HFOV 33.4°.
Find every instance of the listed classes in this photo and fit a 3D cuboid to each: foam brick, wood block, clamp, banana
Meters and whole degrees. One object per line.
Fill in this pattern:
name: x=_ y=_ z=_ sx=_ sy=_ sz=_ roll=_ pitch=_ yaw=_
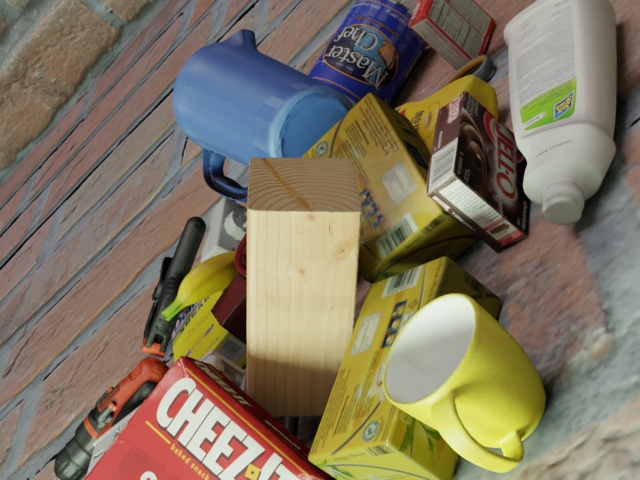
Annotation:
foam brick: x=-0.065 y=0.081 z=1.095 sx=0.051 sy=0.078 sz=0.053 roll=-50 pitch=23 yaw=1
wood block: x=-0.018 y=0.042 z=0.904 sx=0.091 sy=0.090 sz=0.206 roll=-94 pitch=5 yaw=-58
clamp: x=-0.182 y=0.065 z=1.278 sx=0.120 sy=0.039 sz=0.171 roll=126 pitch=163 yaw=-62
banana: x=-0.101 y=0.039 z=1.155 sx=0.070 sy=0.037 sz=0.197 roll=-38 pitch=-10 yaw=25

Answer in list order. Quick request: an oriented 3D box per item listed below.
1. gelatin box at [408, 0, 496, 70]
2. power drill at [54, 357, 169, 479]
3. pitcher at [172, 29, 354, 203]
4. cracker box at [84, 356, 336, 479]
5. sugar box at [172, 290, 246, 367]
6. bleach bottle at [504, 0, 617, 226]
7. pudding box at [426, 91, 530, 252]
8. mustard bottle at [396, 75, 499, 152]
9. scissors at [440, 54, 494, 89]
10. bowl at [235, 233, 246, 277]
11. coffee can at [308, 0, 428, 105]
gelatin box: x=0.142 y=-0.233 z=1.146 sx=0.030 sy=0.089 sz=0.073 roll=-24 pitch=36 yaw=49
power drill: x=-0.227 y=0.232 z=1.165 sx=0.184 sy=0.057 sz=0.188 roll=-49 pitch=24 yaw=8
pitcher: x=-0.061 y=-0.126 z=1.177 sx=0.145 sy=0.149 sz=0.243 roll=-35 pitch=31 yaw=-14
cracker box: x=-0.110 y=0.227 z=0.861 sx=0.213 sy=0.164 sz=0.072 roll=-53 pitch=-22 yaw=0
sugar box: x=-0.125 y=0.106 z=1.214 sx=0.093 sy=0.048 sz=0.176 roll=-49 pitch=24 yaw=10
bleach bottle: x=0.200 y=-0.109 z=0.896 sx=0.103 sy=0.068 sz=0.250 roll=-33 pitch=32 yaw=40
pudding box: x=0.137 y=-0.059 z=0.904 sx=0.039 sy=0.090 sz=0.113 roll=-33 pitch=30 yaw=41
mustard bottle: x=0.094 y=-0.096 z=1.077 sx=0.192 sy=0.058 sz=0.096 roll=-16 pitch=55 yaw=55
scissors: x=0.109 y=-0.119 z=1.139 sx=0.202 sy=0.016 sz=0.096 roll=-41 pitch=26 yaw=28
bowl: x=-0.007 y=0.001 z=1.103 sx=0.162 sy=0.055 sz=0.162 roll=-28 pitch=26 yaw=15
coffee can: x=0.052 y=-0.203 z=1.257 sx=0.140 sy=0.102 sz=0.103 roll=-59 pitch=24 yaw=-15
